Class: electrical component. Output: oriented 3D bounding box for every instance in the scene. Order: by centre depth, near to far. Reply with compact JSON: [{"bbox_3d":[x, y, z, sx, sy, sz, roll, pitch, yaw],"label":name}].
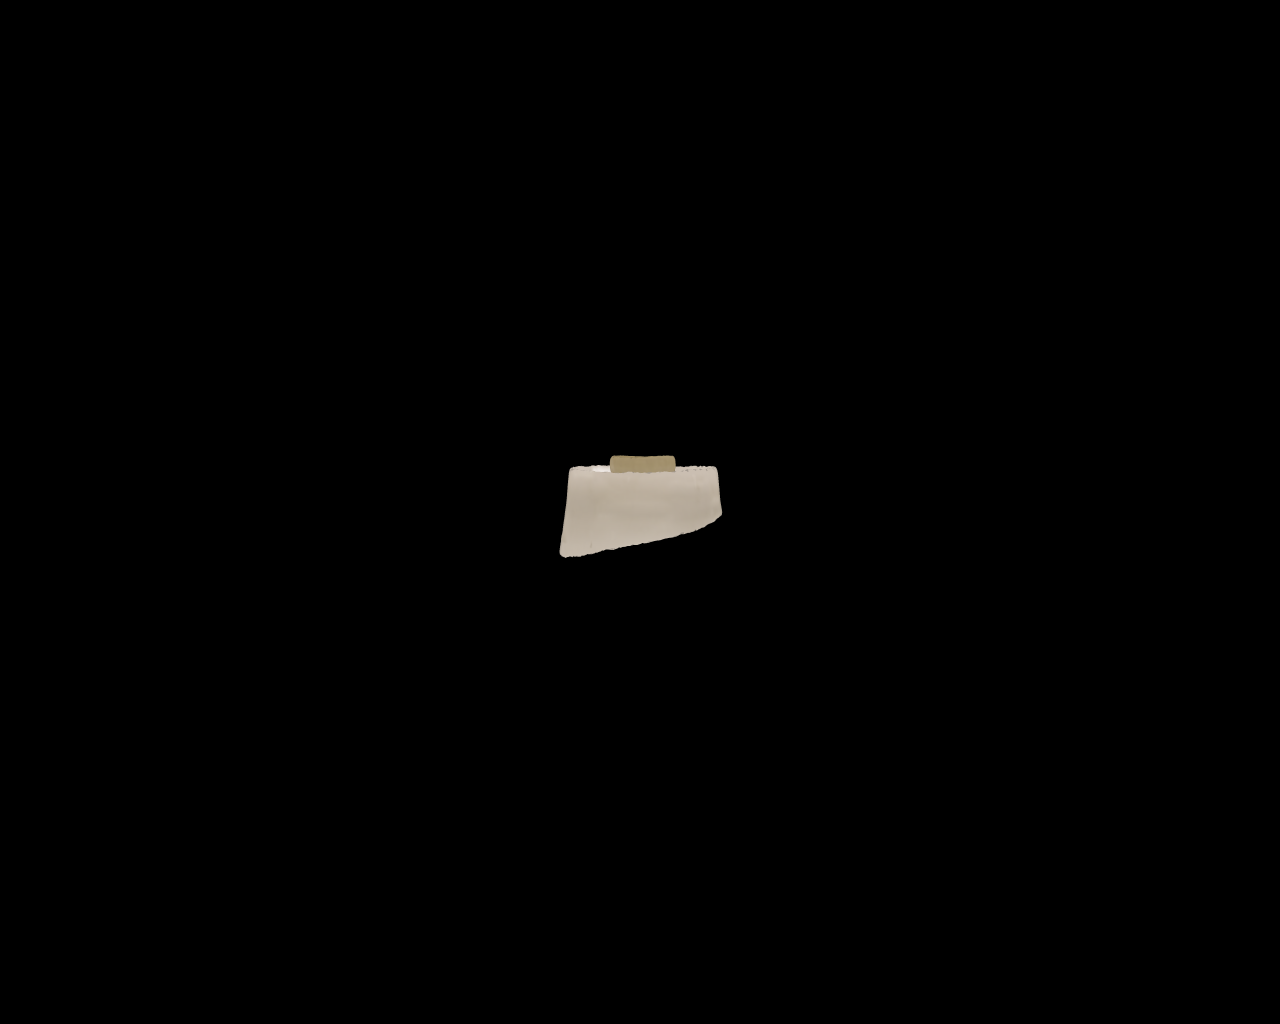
[{"bbox_3d":[0.001,-0.003,0.650,0.099,0.064,0.099,0,5,0],"label":"electrical component"}]
